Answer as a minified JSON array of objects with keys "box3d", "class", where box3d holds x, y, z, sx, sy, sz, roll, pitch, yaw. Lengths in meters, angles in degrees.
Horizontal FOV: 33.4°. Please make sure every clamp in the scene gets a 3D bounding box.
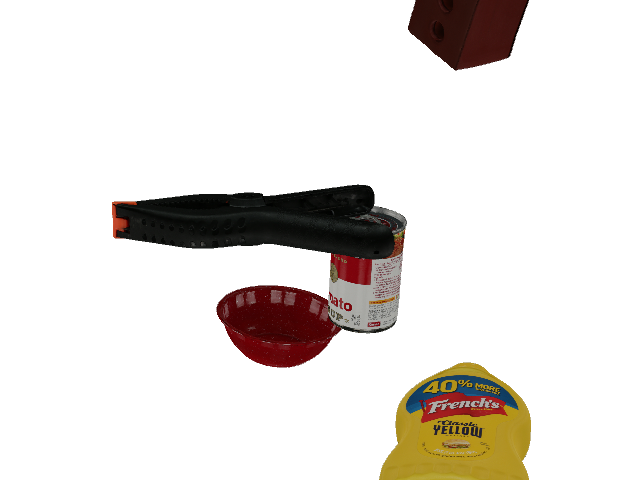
[{"box3d":[-0.047,-0.014,0.786,0.210,0.036,0.164,-2,13,-9],"class":"clamp"}]

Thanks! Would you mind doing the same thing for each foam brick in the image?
[{"box3d":[0.098,-0.157,0.681,0.051,0.078,0.053,-21,52,-32],"class":"foam brick"}]

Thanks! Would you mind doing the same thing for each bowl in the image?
[{"box3d":[-0.053,0.115,1.357,0.162,0.055,0.162,5,23,-2],"class":"bowl"}]

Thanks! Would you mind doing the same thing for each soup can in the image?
[{"box3d":[0.042,0.027,0.995,0.068,0.102,0.068,3,23,-1],"class":"soup can"}]

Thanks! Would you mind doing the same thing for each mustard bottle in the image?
[{"box3d":[0.100,0.138,0.753,0.096,0.058,0.191,0,20,12],"class":"mustard bottle"}]
